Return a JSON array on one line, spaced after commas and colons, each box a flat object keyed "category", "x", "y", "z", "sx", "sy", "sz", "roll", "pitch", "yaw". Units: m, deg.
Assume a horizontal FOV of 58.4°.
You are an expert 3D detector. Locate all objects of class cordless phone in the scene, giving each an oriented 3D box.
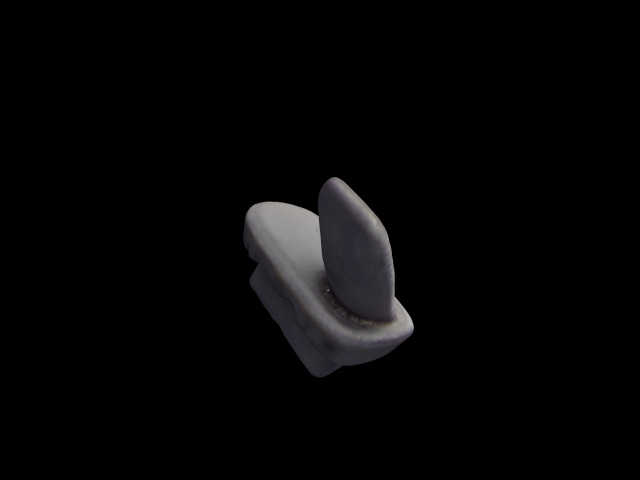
[{"category": "cordless phone", "x": 0.004, "y": 0.001, "z": 0.400, "sx": 0.094, "sy": 0.185, "sz": 0.147, "roll": -33, "pitch": 61, "yaw": -20}]
